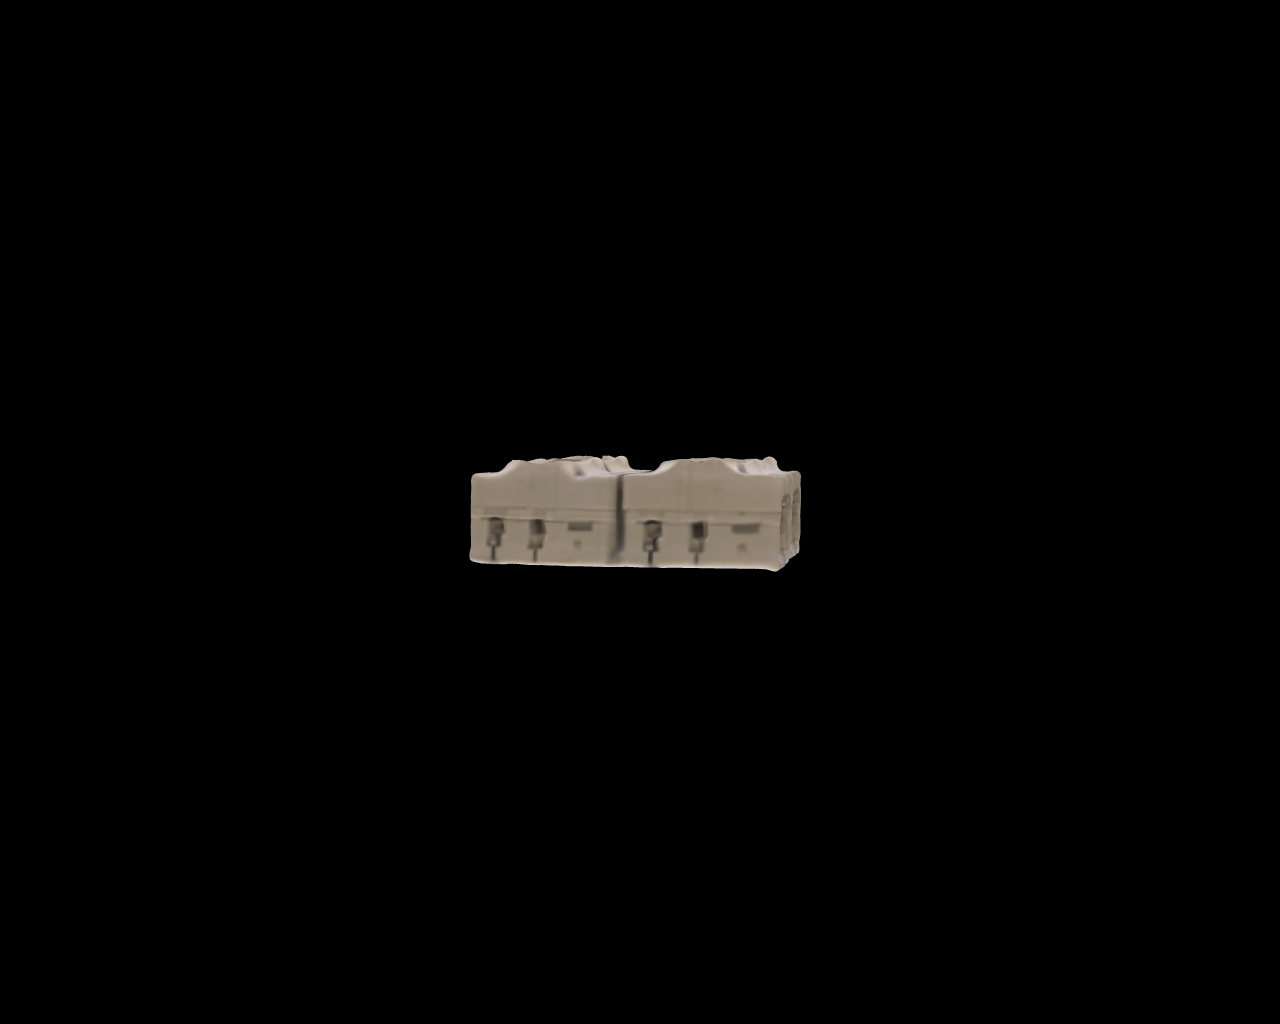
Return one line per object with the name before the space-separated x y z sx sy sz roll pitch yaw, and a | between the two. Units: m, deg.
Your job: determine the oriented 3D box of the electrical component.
electrical component | 0.001 -0.003 0.650 0.186 0.060 0.105 1 4 15
